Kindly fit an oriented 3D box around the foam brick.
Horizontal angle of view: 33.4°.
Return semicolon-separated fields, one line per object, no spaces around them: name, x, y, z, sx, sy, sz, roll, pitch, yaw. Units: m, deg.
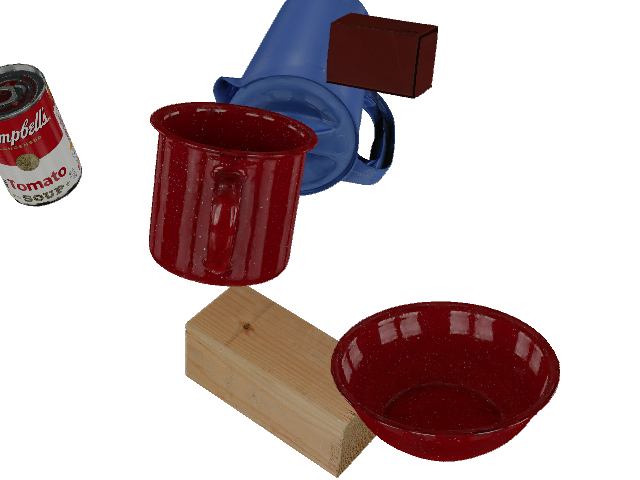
foam brick;0.050;-0.151;0.866;0.078;0.051;0.052;13;24;19

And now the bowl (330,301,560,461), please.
bowl;0.088;0.108;0.768;0.162;0.055;0.162;-2;29;1

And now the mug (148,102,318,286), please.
mug;-0.052;-0.021;0.591;0.093;0.081;0.117;6;22;-8

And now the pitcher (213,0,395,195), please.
pitcher;-0.003;-0.159;1.090;0.145;0.149;0.242;-8;35;17

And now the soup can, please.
soup can;-0.246;-0.086;0.891;0.068;0.068;0.102;0;-42;11

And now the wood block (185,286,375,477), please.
wood block;-0.035;0.142;1.121;0.206;0.090;0.090;30;48;24
